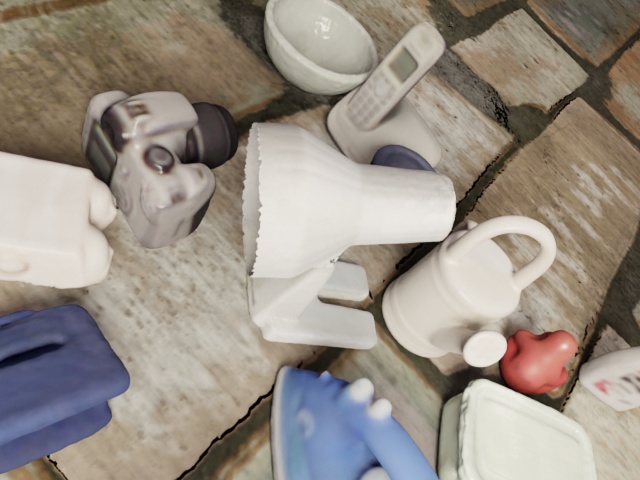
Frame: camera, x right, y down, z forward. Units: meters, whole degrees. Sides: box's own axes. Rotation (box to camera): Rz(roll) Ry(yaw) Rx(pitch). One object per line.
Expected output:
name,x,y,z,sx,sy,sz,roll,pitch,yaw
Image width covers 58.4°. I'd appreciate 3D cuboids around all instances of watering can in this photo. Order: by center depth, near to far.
watering can,0.157,0.047,0.584,0.101,0.193,0.172,5,56,-29

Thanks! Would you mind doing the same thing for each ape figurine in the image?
ape figurine,0.256,0.133,0.655,0.076,0.092,0.077,-18,69,-39

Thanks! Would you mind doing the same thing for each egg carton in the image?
egg carton,-0.243,-0.014,0.460,0.151,0.069,0.107,9,55,-27

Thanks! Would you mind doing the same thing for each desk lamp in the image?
desk lamp,0.005,0.002,0.506,0.204,0.213,0.118,10,54,-26

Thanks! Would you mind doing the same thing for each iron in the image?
iron,0.045,0.196,0.444,0.119,0.141,0.258,-11,65,-37

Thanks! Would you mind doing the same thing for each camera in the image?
camera,-0.137,-0.087,0.556,0.137,0.100,0.143,-23,73,-41

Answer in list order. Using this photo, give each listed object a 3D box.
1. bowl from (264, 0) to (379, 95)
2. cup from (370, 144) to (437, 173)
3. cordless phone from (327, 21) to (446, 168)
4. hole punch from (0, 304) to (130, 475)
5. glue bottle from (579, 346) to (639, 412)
bowl,-0.009,-0.252,0.772,0.168,0.074,0.167,17,51,-22
cup,0.090,-0.040,0.670,0.092,0.094,0.117,-29,77,-42
cordless phone,0.104,-0.156,0.700,0.094,0.184,0.147,-27,75,-41
hole punch,-0.202,0.094,0.395,0.109,0.091,0.101,-18,69,-39
glue bottle,0.399,0.149,0.679,0.078,0.173,0.037,34,47,-7
